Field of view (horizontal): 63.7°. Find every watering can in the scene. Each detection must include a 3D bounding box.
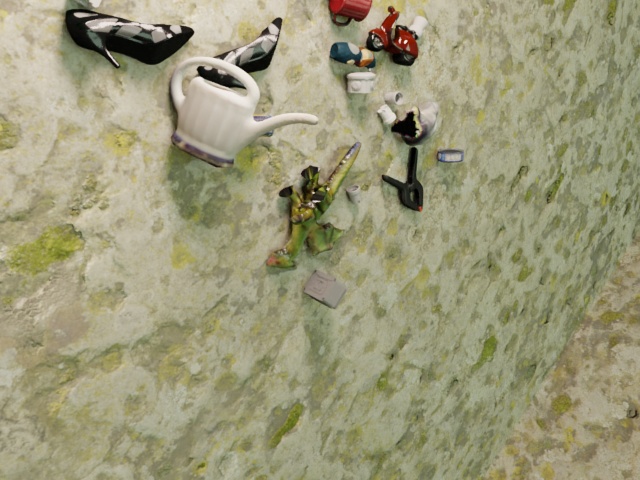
[{"bbox_3d":[-0.191,-0.257,1.129,0.221,0.349,0.105,-65,171,20],"label":"watering can"}]

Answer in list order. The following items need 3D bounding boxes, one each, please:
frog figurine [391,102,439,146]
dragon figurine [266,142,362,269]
[{"bbox_3d":[0.320,-0.358,1.587,0.161,0.124,0.134,-20,147,-41],"label":"frog figurine"},{"bbox_3d":[0.004,-0.073,1.443,0.415,0.123,0.237,-42,141,-20],"label":"dragon figurine"}]
